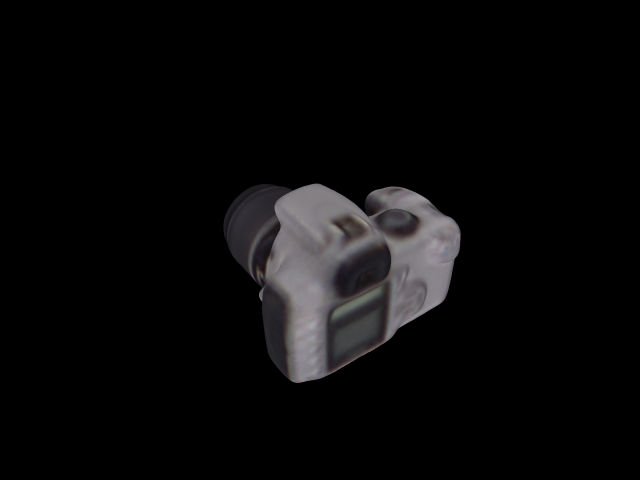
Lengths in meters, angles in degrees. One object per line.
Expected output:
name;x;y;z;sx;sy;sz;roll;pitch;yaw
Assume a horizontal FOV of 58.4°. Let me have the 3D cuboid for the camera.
camera;0.004;0.001;0.400;0.143;0.101;0.136;-25;44;-28
